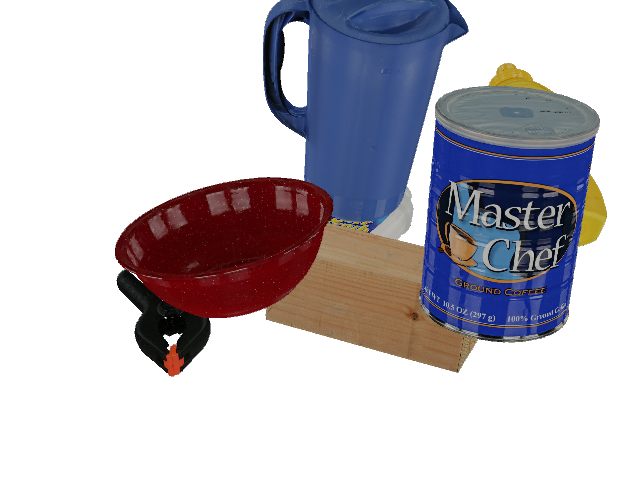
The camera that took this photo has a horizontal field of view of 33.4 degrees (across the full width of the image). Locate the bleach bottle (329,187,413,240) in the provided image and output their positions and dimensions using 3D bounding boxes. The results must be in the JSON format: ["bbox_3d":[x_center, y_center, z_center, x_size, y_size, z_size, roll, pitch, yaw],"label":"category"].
[{"bbox_3d":[0.037,-0.006,1.327,0.103,0.068,0.250,16,36,26],"label":"bleach bottle"}]

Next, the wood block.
[{"bbox_3d":[0.058,0.053,1.086,0.206,0.091,0.090,14,24,17],"label":"wood block"}]

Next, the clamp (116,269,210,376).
[{"bbox_3d":[-0.149,0.076,1.145,0.120,0.039,0.171,-16,39,-8],"label":"clamp"}]

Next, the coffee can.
[{"bbox_3d":[0.121,-0.019,0.700,0.103,0.140,0.103,2,26,-1],"label":"coffee can"}]

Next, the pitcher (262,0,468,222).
[{"bbox_3d":[0.035,-0.138,1.052,0.144,0.243,0.149,-32,57,-33],"label":"pitcher"}]

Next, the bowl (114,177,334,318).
[{"bbox_3d":[-0.065,0.010,0.782,0.162,0.055,0.162,-10,25,5],"label":"bowl"}]

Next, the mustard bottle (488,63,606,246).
[{"bbox_3d":[0.175,-0.081,0.909,0.096,0.191,0.058,-1,-38,-4],"label":"mustard bottle"}]
